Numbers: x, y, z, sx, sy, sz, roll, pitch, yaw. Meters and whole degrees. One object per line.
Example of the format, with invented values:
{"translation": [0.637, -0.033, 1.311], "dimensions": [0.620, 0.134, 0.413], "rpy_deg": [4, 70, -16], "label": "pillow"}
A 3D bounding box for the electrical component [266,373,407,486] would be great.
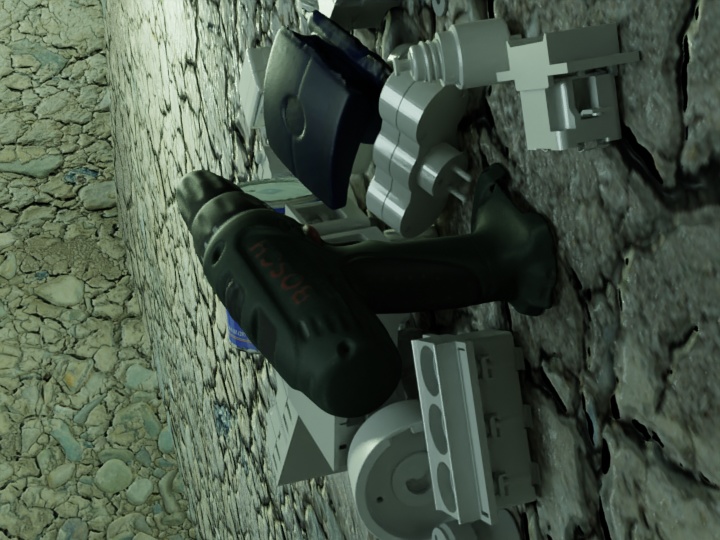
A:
{"translation": [-0.027, 0.136, 1.035], "dimensions": [0.186, 0.105, 0.060], "rpy_deg": [108, 148, -56], "label": "electrical component"}

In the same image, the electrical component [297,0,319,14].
{"translation": [-0.030, -0.251, 0.942], "dimensions": [0.066, 0.048, 0.055], "rpy_deg": [-121, 35, -50], "label": "electrical component"}

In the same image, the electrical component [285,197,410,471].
{"translation": [-0.012, 0.048, 0.852], "dimensions": [0.105, 0.060, 0.186], "rpy_deg": [-131, 36, -52], "label": "electrical component"}

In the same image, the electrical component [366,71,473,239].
{"translation": [0.052, -0.076, 0.764], "dimensions": [0.074, 0.052, 0.138], "rpy_deg": [39, 143, 27], "label": "electrical component"}

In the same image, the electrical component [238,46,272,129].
{"translation": [-0.087, -0.193, 1.127], "dimensions": [0.096, 0.062, 0.061], "rpy_deg": [119, 138, -64], "label": "electrical component"}

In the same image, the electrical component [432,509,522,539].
{"translation": [0.086, 0.203, 0.792], "dimensions": [0.045, 0.055, 0.045], "rpy_deg": [171, 90, -73], "label": "electrical component"}

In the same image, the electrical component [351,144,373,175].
{"translation": [-0.021, -0.136, 0.945], "dimensions": [0.061, 0.061, 0.096], "rpy_deg": [116, 141, -63], "label": "electrical component"}

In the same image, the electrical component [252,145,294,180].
{"translation": [-0.080, -0.086, 1.160], "dimensions": [0.121, 0.063, 0.078], "rpy_deg": [108, 148, -57], "label": "electrical component"}

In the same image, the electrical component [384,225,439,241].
{"translation": [0.042, -0.006, 0.841], "dimensions": [0.045, 0.045, 0.055], "rpy_deg": [-170, 72, -72], "label": "electrical component"}

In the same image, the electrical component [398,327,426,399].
{"translation": [0.040, 0.082, 0.897], "dimensions": [0.048, 0.048, 0.062], "rpy_deg": [126, 126, -67], "label": "electrical component"}

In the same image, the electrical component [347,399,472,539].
{"translation": [0.042, 0.152, 0.828], "dimensions": [0.060, 0.108, 0.108], "rpy_deg": [-126, 31, -68], "label": "electrical component"}

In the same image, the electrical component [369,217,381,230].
{"translation": [0.000, 0.000, 0.981], "dimensions": [0.079, 0.043, 0.077], "rpy_deg": [135, 123, -70], "label": "electrical component"}

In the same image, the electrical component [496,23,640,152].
{"translation": [0.111, -0.096, 0.575], "dimensions": [0.081, 0.042, 0.063], "rpy_deg": [-158, 59, -71], "label": "electrical component"}

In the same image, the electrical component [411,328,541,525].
{"translation": [0.081, 0.104, 0.743], "dimensions": [0.079, 0.063, 0.121], "rpy_deg": [-178, 79, -73], "label": "electrical component"}

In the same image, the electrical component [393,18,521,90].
{"translation": [0.060, -0.132, 0.668], "dimensions": [0.040, 0.078, 0.040], "rpy_deg": [171, 90, -88], "label": "electrical component"}

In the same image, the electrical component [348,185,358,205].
{"translation": [-0.042, -0.039, 1.068], "dimensions": [0.108, 0.060, 0.108], "rpy_deg": [171, 90, -73], "label": "electrical component"}

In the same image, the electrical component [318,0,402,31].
{"translation": [0.001, -0.229, 0.833], "dimensions": [0.089, 0.056, 0.050], "rpy_deg": [124, 133, -67], "label": "electrical component"}
